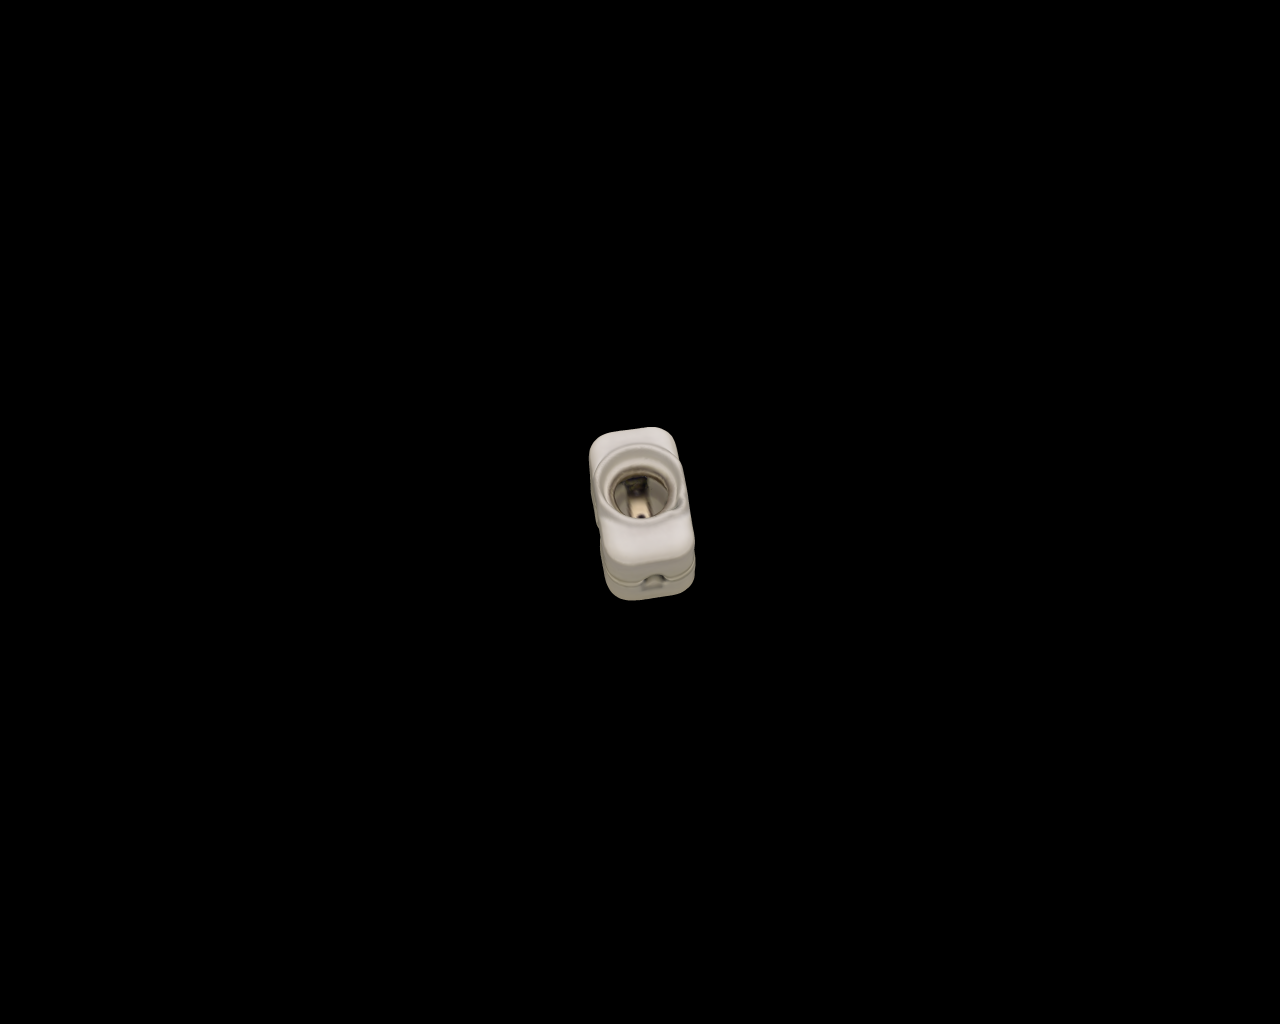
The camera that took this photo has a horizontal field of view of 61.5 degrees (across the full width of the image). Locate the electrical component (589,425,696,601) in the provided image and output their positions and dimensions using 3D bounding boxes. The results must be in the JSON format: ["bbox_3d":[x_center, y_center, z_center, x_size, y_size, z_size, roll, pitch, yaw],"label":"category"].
[{"bbox_3d":[0.001,-0.003,0.650,0.054,0.095,0.059,-7,-32,-5],"label":"electrical component"}]
